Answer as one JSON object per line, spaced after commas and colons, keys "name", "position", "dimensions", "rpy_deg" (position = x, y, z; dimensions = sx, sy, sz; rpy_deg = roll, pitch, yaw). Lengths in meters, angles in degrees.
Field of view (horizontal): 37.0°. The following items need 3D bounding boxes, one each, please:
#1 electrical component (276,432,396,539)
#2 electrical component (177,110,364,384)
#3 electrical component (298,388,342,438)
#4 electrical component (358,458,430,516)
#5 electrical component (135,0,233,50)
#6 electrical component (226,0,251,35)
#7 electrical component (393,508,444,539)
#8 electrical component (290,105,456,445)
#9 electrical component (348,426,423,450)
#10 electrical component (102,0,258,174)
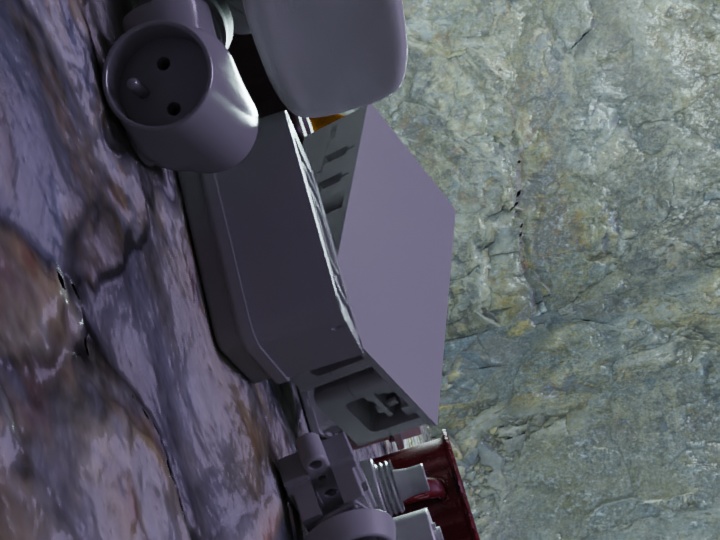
{"name": "electrical component", "position": [-0.011, 0.119, 0.525], "dimensions": [0.066, 0.048, 0.055], "rpy_deg": [70, -3, -46]}
{"name": "electrical component", "position": [-0.044, -0.009, 0.520], "dimensions": [0.078, 0.057, 0.113], "rpy_deg": [66, 7, -68]}
{"name": "electrical component", "position": [-0.015, 0.065, 0.731], "dimensions": [0.099, 0.048, 0.099], "rpy_deg": [56, 16, -78]}
{"name": "electrical component", "position": [0.012, 0.139, 0.677], "dimensions": [0.048, 0.062, 0.048], "rpy_deg": [-17, 90, -89]}
{"name": "electrical component", "position": [-0.083, -0.111, 0.502], "dimensions": [0.055, 0.045, 0.045], "rpy_deg": [-99, 172, -71]}
{"name": "electrical component", "position": [-0.097, -0.199, 0.631], "dimensions": [0.052, 0.074, 0.138], "rpy_deg": [-30, 90, -43]}
{"name": "electrical component", "position": [0.013, 0.152, 0.574], "dimensions": [0.044, 0.065, 0.044], "rpy_deg": [-17, 90, -87]}
{"name": "electrical component", "position": [0.000, 0.000, 0.655], "dimensions": [0.105, 0.060, 0.186], "rpy_deg": [48, 33, -31]}
{"name": "electrical component", "position": [-0.001, 0.073, 0.830], "dimensions": [0.078, 0.063, 0.121], "rpy_deg": [-96, 169, -77]}
{"name": "electrical component", "position": [-0.076, -0.085, 0.443], "dimensions": [0.077, 0.044, 0.079], "rpy_deg": [43, 33, -80]}
